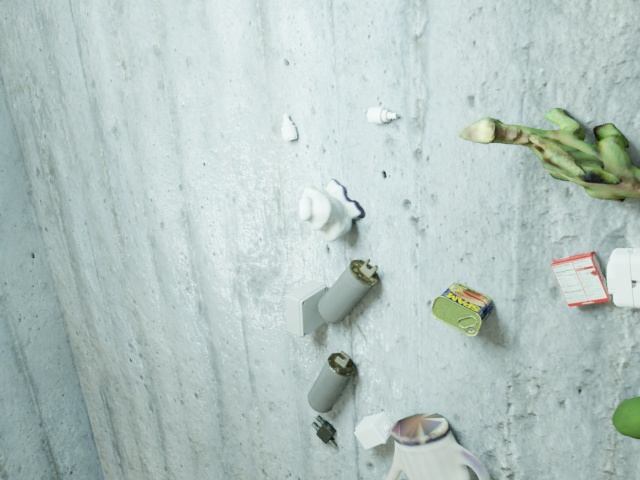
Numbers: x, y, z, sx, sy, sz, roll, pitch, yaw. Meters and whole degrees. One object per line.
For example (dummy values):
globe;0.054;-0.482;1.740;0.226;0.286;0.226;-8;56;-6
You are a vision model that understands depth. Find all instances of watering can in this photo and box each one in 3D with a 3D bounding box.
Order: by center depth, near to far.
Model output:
watering can;0.233;0.532;1.238;0.344;0.105;0.224;-19;95;39

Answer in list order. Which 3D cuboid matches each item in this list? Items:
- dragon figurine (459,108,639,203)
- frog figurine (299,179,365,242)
dragon figurine;0.408;-0.104;0.768;0.414;0.245;0.120;29;119;29
frog figurine;0.004;-0.058;1.154;0.121;0.161;0.137;-21;95;43
